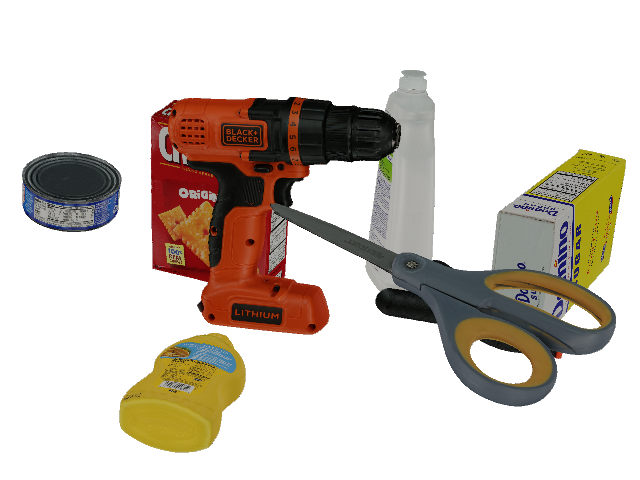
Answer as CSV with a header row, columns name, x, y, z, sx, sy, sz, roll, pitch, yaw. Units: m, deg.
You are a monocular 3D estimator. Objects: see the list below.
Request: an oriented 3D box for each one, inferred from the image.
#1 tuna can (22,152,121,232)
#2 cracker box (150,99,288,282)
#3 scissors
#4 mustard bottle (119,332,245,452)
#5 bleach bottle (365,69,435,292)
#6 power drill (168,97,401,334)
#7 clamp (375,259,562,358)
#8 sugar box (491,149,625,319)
name,x,y,z,sx,sy,sz,roll,pitch,yaw
tuna can,-0.221,-0.043,0.947,0.086,0.034,0.086,8,32,-5
cracker box,-0.125,-0.051,1.323,0.164,0.214,0.072,13,30,17
scissors,0.048,0.030,0.551,0.202,0.016,0.096,14,43,18
mustard bottle,-0.130,0.145,1.105,0.096,0.058,0.191,9,22,10
bleach bottle,0.098,-0.067,1.222,0.068,0.251,0.103,-3,24,-15
power drill,-0.029,-0.022,0.853,0.184,0.188,0.057,5,16,14
clamp,0.148,0.062,0.992,0.172,0.039,0.120,19,30,18
sugar box,0.175,0.000,0.778,0.048,0.093,0.176,13,25,24
